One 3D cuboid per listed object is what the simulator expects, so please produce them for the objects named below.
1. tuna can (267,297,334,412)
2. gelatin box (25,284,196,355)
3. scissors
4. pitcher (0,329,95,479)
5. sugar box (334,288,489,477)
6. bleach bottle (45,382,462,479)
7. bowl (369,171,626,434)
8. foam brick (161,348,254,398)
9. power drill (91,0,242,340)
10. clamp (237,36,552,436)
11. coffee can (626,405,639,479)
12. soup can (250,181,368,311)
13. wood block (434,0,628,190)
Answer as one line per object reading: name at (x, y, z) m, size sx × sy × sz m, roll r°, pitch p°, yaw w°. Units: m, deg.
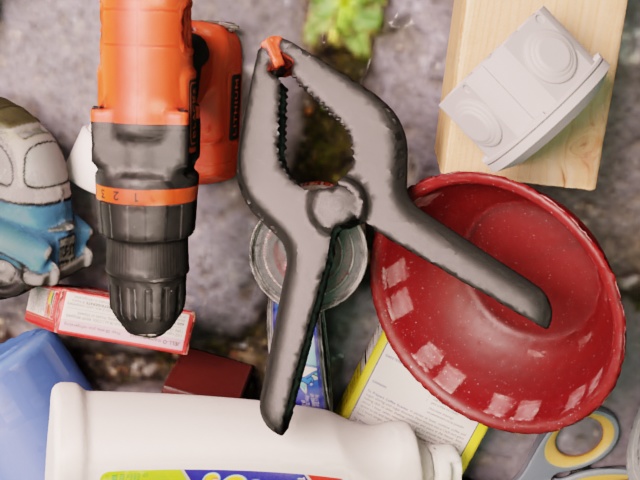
tuna can at (-0.012, 0.075, 0.686) m, size 0.034 × 0.086 × 0.086 m, roll -6°, pitch 104°, yaw 3°
gelatin box at (-0.133, 0.048, 0.676) m, size 0.089 × 0.073 × 0.030 m, roll 12°, pitch 86°, yaw -28°
scissors at (0.126, 0.164, 0.737) m, size 0.202 × 0.016 × 0.096 m, roll -5°, pitch 102°, yaw 4°
pitcher at (-0.173, 0.190, 0.698) m, size 0.145 × 0.149 × 0.243 m, roll -27°, pitch 98°, yaw 10°
sugar box at (0.078, 0.082, 0.704) m, size 0.093 × 0.048 × 0.176 m, roll 26°, pitch 100°, yaw -3°
bleach bottle at (-0.033, 0.135, 0.636) m, size 0.250 × 0.068 × 0.103 m, roll 2°, pitch 126°, yaw -17°
bowl at (0.109, 0.029, 0.618) m, size 0.162 × 0.055 × 0.162 m, roll 19°, pitch 123°, yaw 31°
foam brick at (-0.078, 0.112, 0.703) m, size 0.051 × 0.078 × 0.053 m, roll 17°, pitch 105°, yaw 0°
power drill at (-0.083, -0.054, 0.607) m, size 0.057 × 0.187 × 0.184 m, roll 4°, pitch 103°, yaw 1°
clamp at (0.023, -0.015, 0.578) m, size 0.164 × 0.036 × 0.210 m, roll -16°, pitch 83°, yaw 6°
coffee can at (0.283, 0.139, 0.676) m, size 0.140 × 0.103 × 0.103 m, roll 22°, pitch 104°, yaw -3°
soup can at (-0.004, 0.001, 0.656) m, size 0.068 × 0.102 × 0.068 m, roll 0°, pitch 98°, yaw 3°
wood block at (0.126, -0.142, 0.622) m, size 0.091 × 0.090 × 0.206 m, roll 6°, pitch 105°, yaw 2°
